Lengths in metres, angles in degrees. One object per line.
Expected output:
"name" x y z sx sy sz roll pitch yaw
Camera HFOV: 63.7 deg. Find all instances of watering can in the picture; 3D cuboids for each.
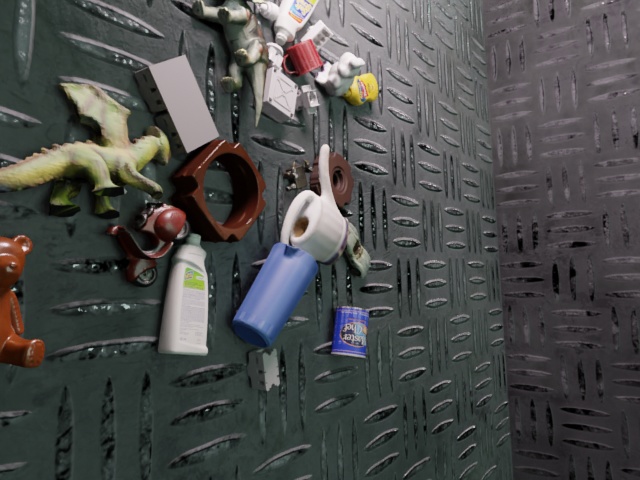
"watering can" 0.004 -0.073 1.444 0.221 0.104 0.351 36 72 -45

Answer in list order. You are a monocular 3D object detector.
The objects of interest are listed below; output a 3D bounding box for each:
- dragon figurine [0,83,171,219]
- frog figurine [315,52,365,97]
"dragon figurine" -0.424 -0.172 0.930 0.409 0.121 0.246 7 62 -55
"frog figurine" 0.079 -0.512 1.586 0.140 0.159 0.121 -45 122 -46
